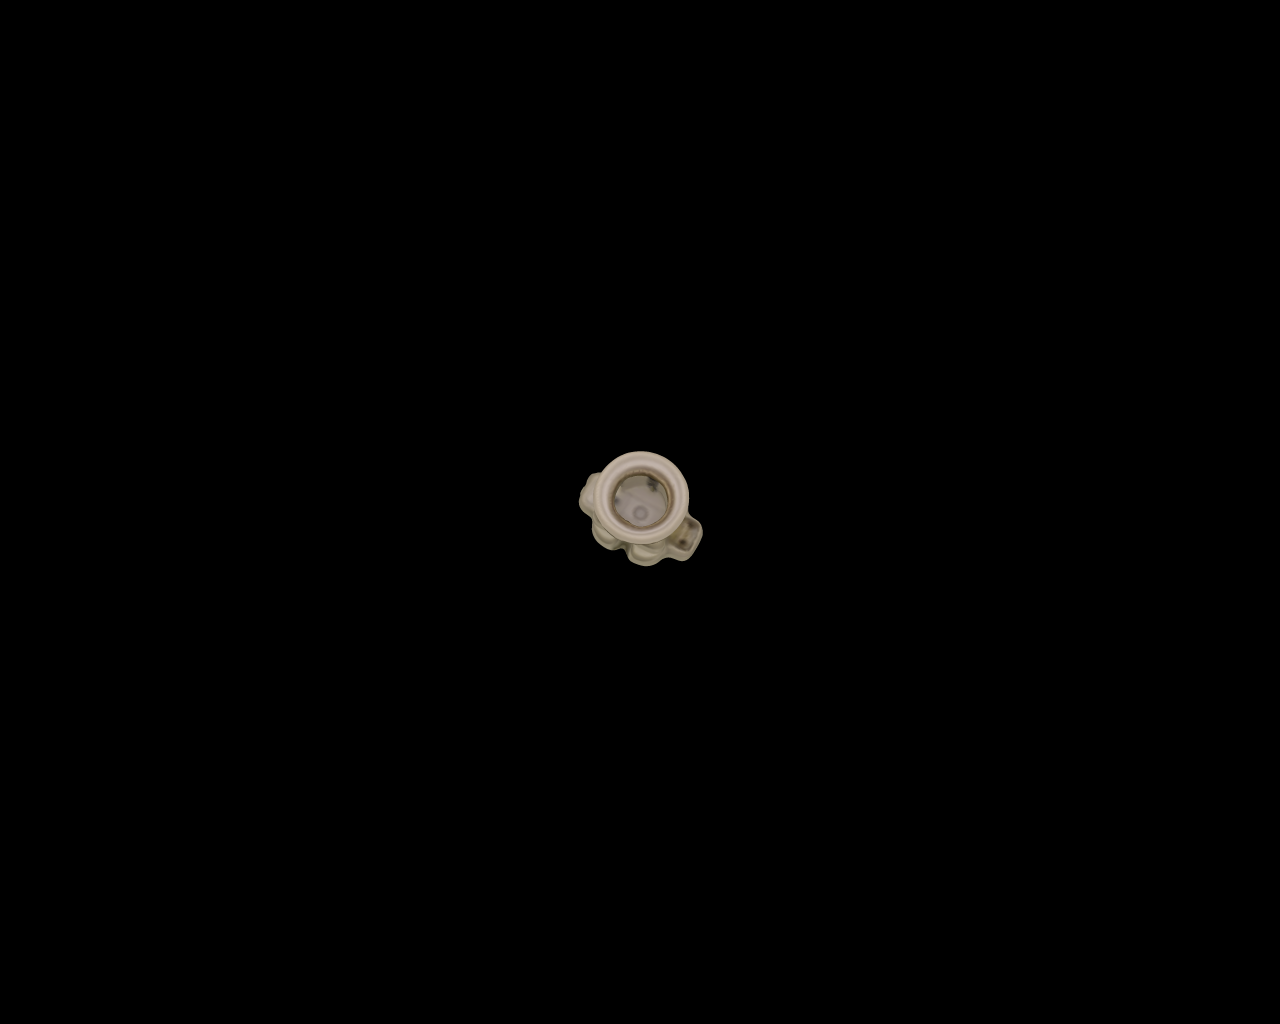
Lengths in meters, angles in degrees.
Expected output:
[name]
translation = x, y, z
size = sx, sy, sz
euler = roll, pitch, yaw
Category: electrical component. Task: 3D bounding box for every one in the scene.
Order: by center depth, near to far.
[electrical component]
translation = 0.001, -0.003, 0.650
size = 0.078, 0.058, 0.057
euler = 27, -14, 7
